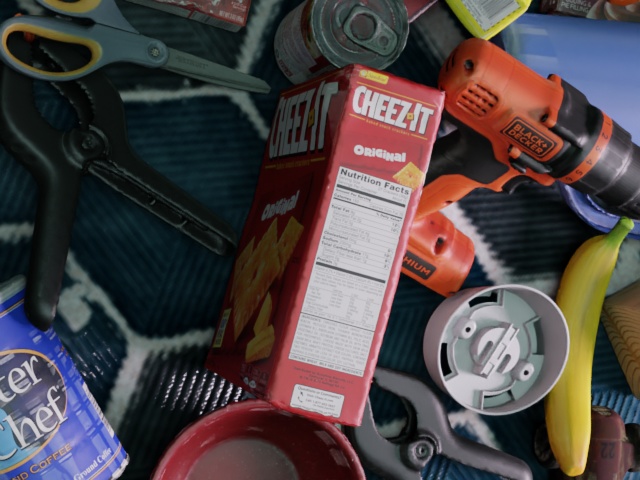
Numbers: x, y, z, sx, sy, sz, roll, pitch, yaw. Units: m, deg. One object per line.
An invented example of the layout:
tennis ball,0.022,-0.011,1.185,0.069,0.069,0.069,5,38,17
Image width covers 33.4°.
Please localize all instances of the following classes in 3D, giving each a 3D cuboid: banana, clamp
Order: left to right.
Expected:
clamp,-0.163,-0.049,0.698,0.164,0.036,0.210,-32,89,-43
clamp,0.082,0.154,0.801,0.120,0.039,0.171,-31,98,-19
banana,0.196,0.080,0.814,0.037,0.069,0.198,13,79,-1

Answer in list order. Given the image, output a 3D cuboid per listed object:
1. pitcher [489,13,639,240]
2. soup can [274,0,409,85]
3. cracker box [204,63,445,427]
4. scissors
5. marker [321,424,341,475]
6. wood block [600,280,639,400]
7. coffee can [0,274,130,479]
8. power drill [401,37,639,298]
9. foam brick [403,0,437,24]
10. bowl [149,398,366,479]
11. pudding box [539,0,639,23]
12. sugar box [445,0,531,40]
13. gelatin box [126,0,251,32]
pitcher,0.232,-0.091,0.802,0.242,0.145,0.149,5,68,-13
soup can,0.012,-0.141,0.741,0.068,0.102,0.068,0,90,-17
cracker box,-0.005,0.001,0.708,0.072,0.164,0.214,16,87,-18
scissors,-0.122,-0.146,0.723,0.201,0.016,0.096,-6,93,-35
marker,0.005,0.117,0.788,0.020,0.020,0.121,-5,92,-16
wood block,0.340,0.047,0.849,0.206,0.090,0.091,-27,98,-14
coffee can,-0.201,0.107,0.683,0.102,0.103,0.140,-30,99,-14
power drill,0.123,-0.035,0.738,0.184,0.188,0.057,32,44,-14
foam brick,0.052,-0.182,0.766,0.053,0.078,0.051,-41,101,-14
bowl,-0.049,0.188,0.754,0.162,0.055,0.162,0,91,-16
pudding box,0.233,-0.209,0.839,0.113,0.039,0.090,9,88,-17
sugar box,0.112,-0.206,0.741,0.048,0.176,0.093,-32,103,29
gelatin box,-0.089,-0.194,0.749,0.089,0.030,0.073,14,87,-17
